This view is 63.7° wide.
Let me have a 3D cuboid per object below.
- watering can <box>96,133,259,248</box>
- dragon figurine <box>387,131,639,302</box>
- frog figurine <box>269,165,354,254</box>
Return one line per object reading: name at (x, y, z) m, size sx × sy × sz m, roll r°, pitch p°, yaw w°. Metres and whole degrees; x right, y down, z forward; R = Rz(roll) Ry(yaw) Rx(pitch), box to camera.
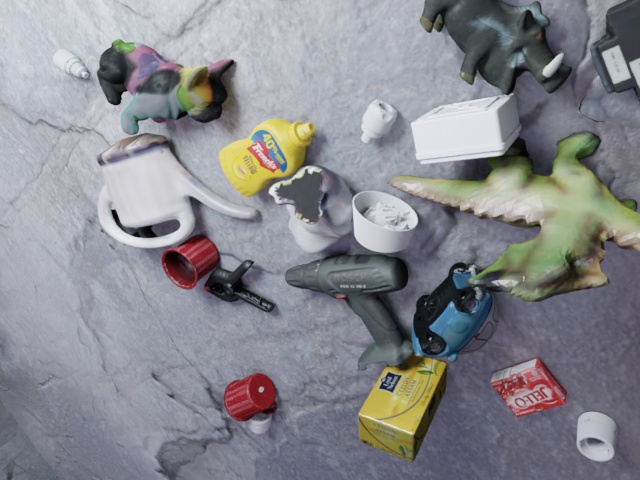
watering can at (-0.297, -0.100, 0.995) m, size 0.346 × 0.105 × 0.222 m, roll -11°, pitch 105°, yaw 19°
dragon figurine at (0.237, -0.022, 0.600) m, size 0.409 × 0.247 × 0.120 m, roll -1°, pitch 120°, yaw 31°
frog figurine at (0.003, -0.043, 0.845) m, size 0.138 × 0.124 × 0.156 m, roll 15°, pitch 159°, yaw 29°
